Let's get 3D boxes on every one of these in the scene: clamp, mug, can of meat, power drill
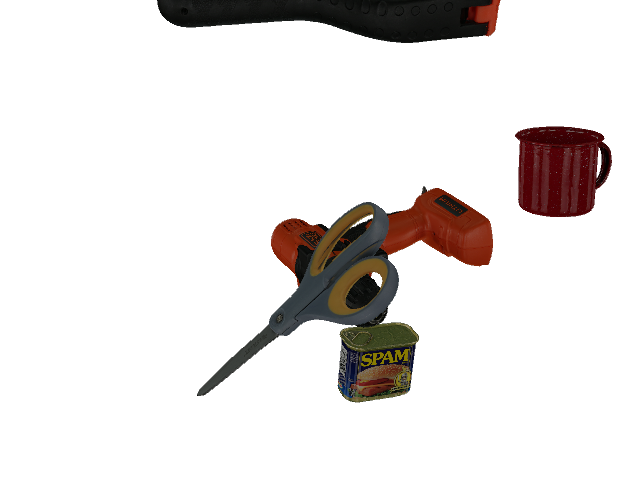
[{"bbox_3d":[0.004,-0.129,0.552,0.172,0.039,0.120,14,43,17],"label":"clamp"},{"bbox_3d":[0.266,-0.076,1.157,0.117,0.081,0.093,-11,20,-27],"label":"mug"},{"bbox_3d":[0.074,0.161,1.408,0.102,0.084,0.057,-5,26,-20],"label":"can of meat"},{"bbox_3d":[0.067,0.012,1.014,0.187,0.057,0.185,-14,30,-23],"label":"power drill"}]

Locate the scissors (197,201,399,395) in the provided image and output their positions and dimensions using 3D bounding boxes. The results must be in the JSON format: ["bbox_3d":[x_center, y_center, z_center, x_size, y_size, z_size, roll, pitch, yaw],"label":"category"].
[{"bbox_3d":[-0.014,0.062,0.749,0.016,0.202,0.096,29,15,-37],"label":"scissors"}]
